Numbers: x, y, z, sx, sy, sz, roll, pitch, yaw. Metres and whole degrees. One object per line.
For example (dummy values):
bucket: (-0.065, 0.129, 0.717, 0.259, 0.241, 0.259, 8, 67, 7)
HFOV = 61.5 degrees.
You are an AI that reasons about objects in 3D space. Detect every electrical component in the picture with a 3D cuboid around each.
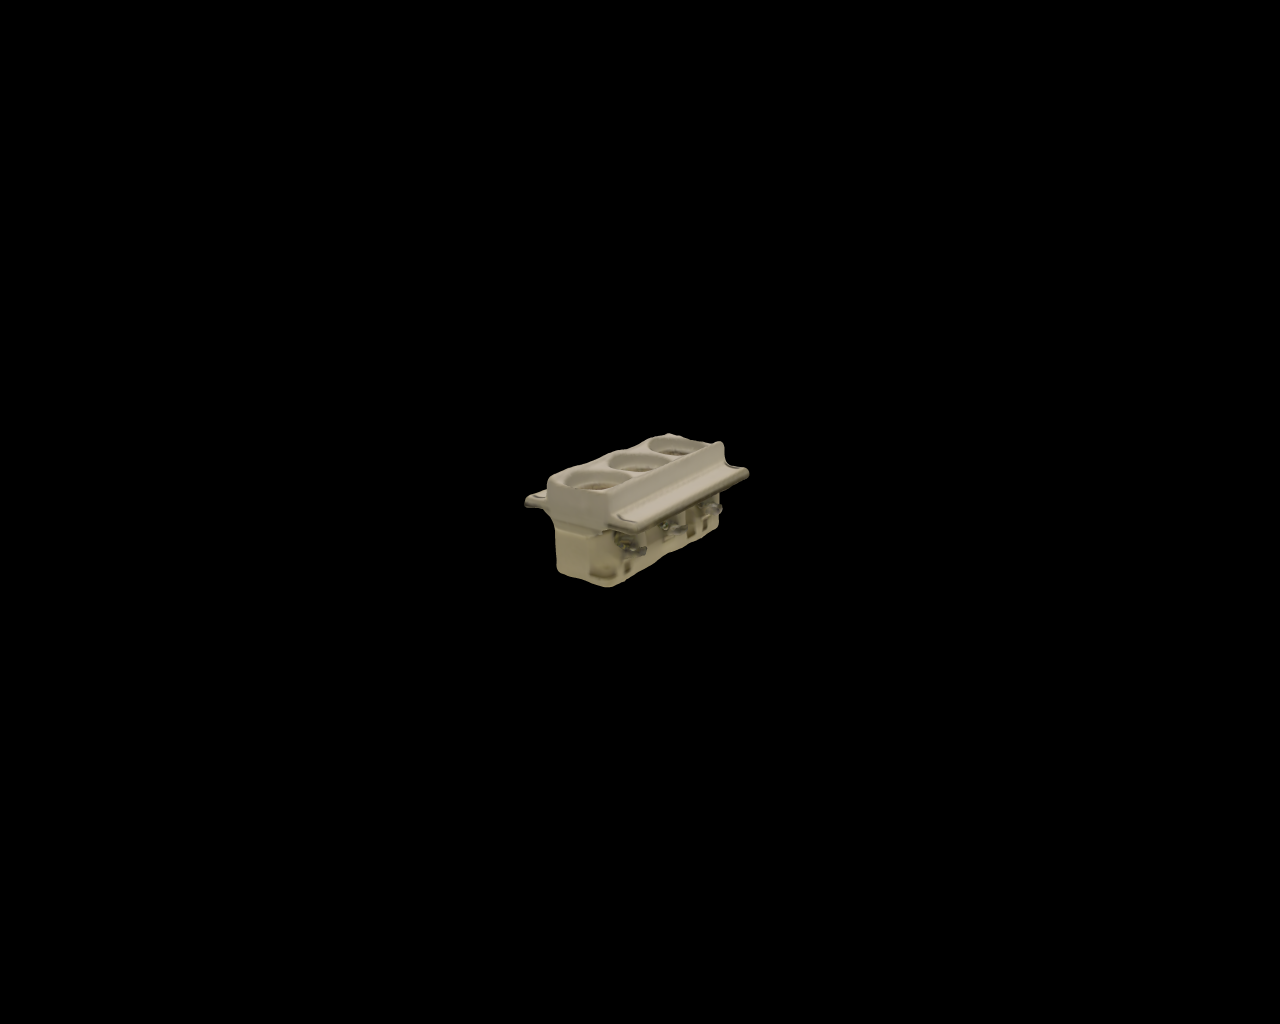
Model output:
electrical component: (0.001, -0.003, 0.650, 0.079, 0.063, 0.121, 14, 24, 33)
